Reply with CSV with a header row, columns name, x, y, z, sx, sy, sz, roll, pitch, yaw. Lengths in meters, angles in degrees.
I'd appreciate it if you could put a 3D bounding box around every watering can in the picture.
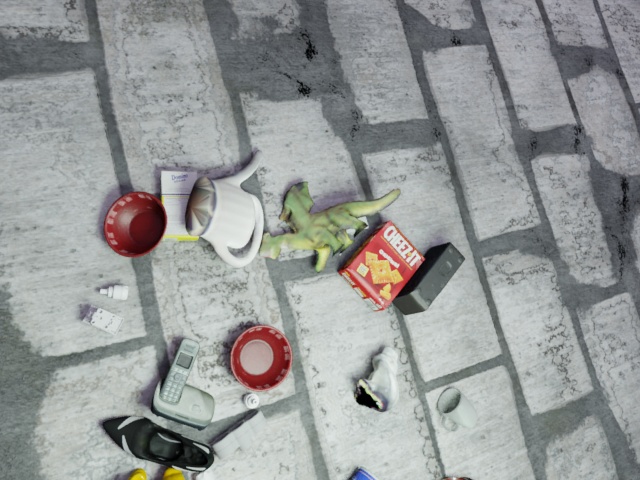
name,x,y,z,sx,sy,sz,roll,pitch,yaw
watering can,-0.235,-0.105,1.336,0.222,0.103,0.353,21,62,-44

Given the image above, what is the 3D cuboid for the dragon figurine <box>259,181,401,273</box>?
name,x,y,z,sx,sy,sz,roll,pitch,yaw
dragon figurine,0.004,-0.071,1.415,0.414,0.120,0.244,-43,76,-16

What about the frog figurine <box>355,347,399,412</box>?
name,x,y,z,sx,sy,sz,roll,pitch,yaw
frog figurine,0.177,0.377,1.392,0.162,0.123,0.134,-38,127,-33
